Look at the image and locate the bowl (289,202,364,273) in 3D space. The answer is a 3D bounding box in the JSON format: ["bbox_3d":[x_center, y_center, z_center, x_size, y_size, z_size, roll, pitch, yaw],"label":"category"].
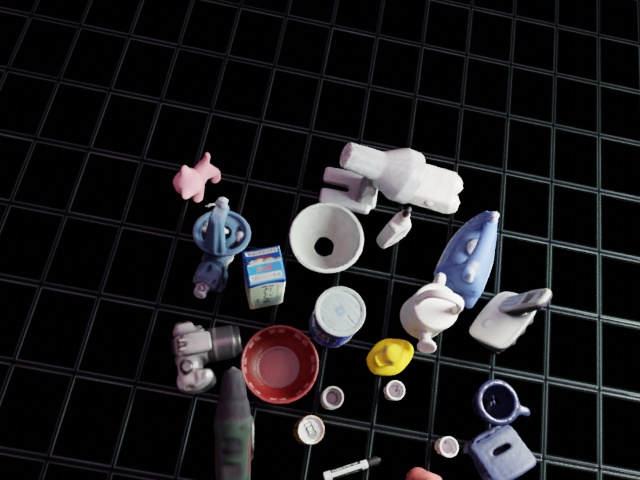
[{"bbox_3d":[0.012,0.005,1.292,0.167,0.074,0.167,2,70,-6],"label":"bowl"}]

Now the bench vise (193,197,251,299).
[{"bbox_3d":[-0.204,0.013,1.185,0.121,0.219,0.207,0,70,-6],"label":"bench vise"}]

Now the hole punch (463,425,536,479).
[{"bbox_3d":[0.365,0.438,1.170,0.109,0.091,0.101,-23,75,-14],"label":"hole punch"}]

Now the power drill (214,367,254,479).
[{"bbox_3d":[-0.161,0.365,1.071,0.075,0.208,0.229,-1,71,-7],"label":"power drill"}]

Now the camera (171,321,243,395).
[{"bbox_3d":[-0.227,0.231,1.169,0.137,0.101,0.143,-9,72,-10],"label":"camera"}]

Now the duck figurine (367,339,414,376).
[{"bbox_3d":[0.154,0.244,1.217,0.105,0.086,0.077,-20,74,-13],"label":"duck figurine"}]

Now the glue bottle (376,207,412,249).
[{"bbox_3d":[0.175,-0.035,1.273,0.078,0.173,0.037,-34,77,-16],"label":"glue bottle"}]

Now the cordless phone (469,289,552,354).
[{"bbox_3d":[0.411,0.164,1.223,0.094,0.185,0.148,39,71,8],"label":"cordless phone"}]

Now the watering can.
[{"bbox_3d":[0.240,0.151,1.203,0.101,0.194,0.173,-3,71,-7],"label":"watering can"}]

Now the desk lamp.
[{"bbox_3d":[0.112,-0.139,1.281,0.203,0.213,0.118,11,69,-3],"label":"desk lamp"}]

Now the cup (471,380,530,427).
[{"bbox_3d":[0.369,0.348,1.201,0.117,0.095,0.092,17,69,0],"label":"cup"}]

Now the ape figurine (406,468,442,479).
[{"bbox_3d":[0.209,0.490,1.133,0.078,0.092,0.076,-17,73,-12],"label":"ape figurine"}]

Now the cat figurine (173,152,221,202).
[{"bbox_3d":[-0.282,-0.142,1.286,0.067,0.117,0.128,32,70,5],"label":"cat figurine"}]

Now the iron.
[{"bbox_3d":[0.356,0.016,1.293,0.118,0.141,0.258,26,70,3],"label":"iron"}]

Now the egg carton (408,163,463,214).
[{"bbox_3d":[0.264,-0.123,1.370,0.150,0.069,0.107,15,69,-1],"label":"egg carton"}]
